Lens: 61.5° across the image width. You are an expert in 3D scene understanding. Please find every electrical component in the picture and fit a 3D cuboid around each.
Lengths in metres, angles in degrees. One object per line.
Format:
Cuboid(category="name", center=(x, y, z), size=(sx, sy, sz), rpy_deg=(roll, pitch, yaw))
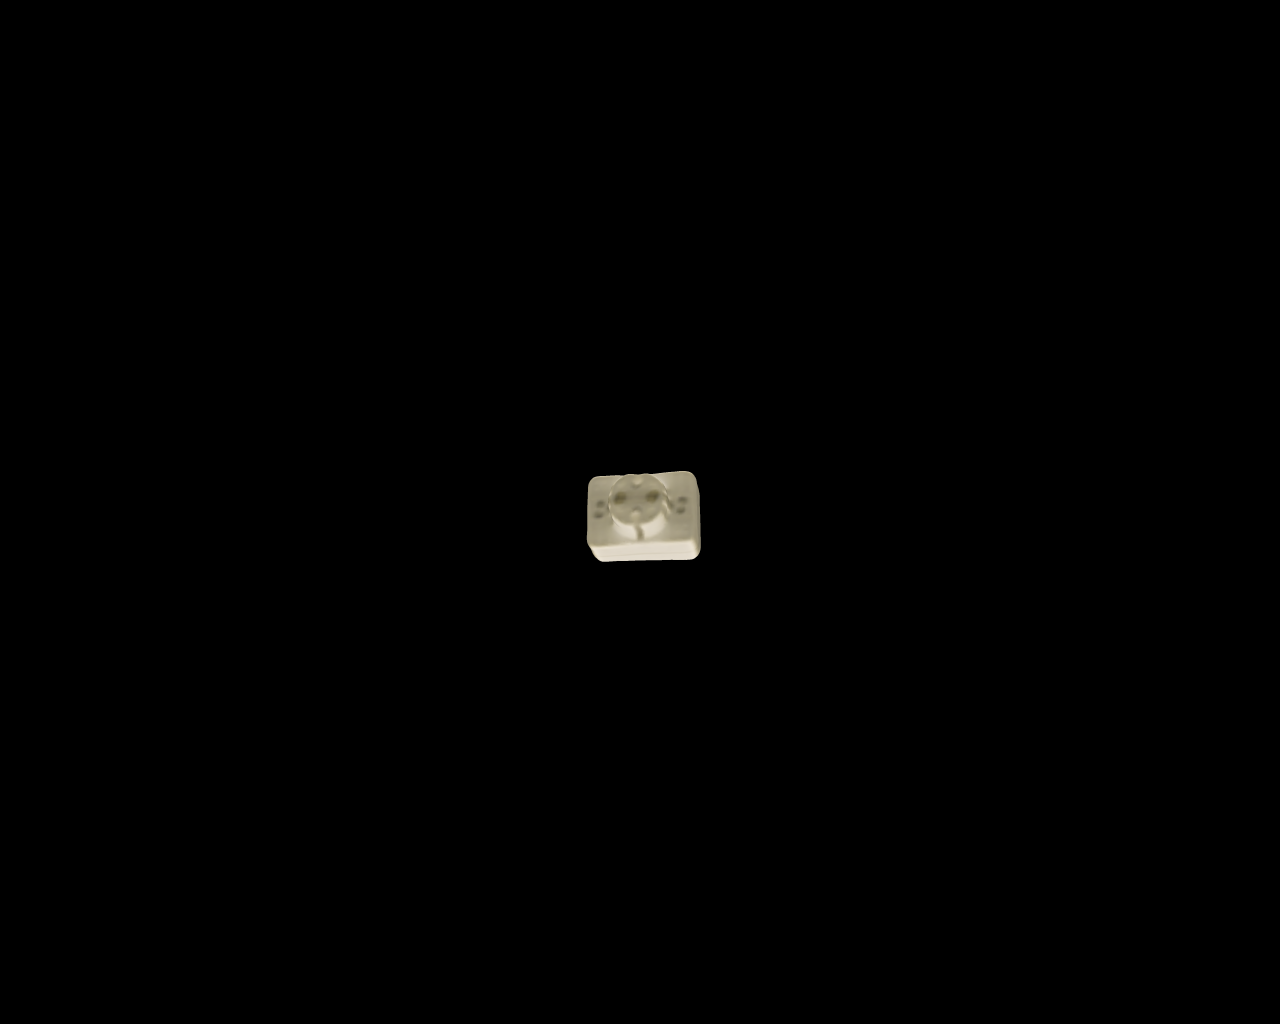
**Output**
Cuboid(category="electrical component", center=(0.001, -0.003, 0.650), size=(0.066, 0.047, 0.076), rpy_deg=(-2, -19, 7))
